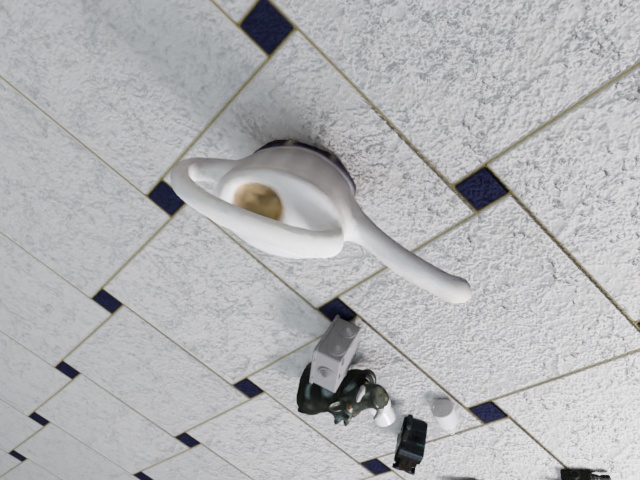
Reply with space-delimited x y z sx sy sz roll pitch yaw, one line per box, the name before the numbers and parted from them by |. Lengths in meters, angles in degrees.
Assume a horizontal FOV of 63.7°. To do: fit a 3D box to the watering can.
watering can | 0.002 -0.031 0.611 0.348 0.228 0.102 21 114 1
